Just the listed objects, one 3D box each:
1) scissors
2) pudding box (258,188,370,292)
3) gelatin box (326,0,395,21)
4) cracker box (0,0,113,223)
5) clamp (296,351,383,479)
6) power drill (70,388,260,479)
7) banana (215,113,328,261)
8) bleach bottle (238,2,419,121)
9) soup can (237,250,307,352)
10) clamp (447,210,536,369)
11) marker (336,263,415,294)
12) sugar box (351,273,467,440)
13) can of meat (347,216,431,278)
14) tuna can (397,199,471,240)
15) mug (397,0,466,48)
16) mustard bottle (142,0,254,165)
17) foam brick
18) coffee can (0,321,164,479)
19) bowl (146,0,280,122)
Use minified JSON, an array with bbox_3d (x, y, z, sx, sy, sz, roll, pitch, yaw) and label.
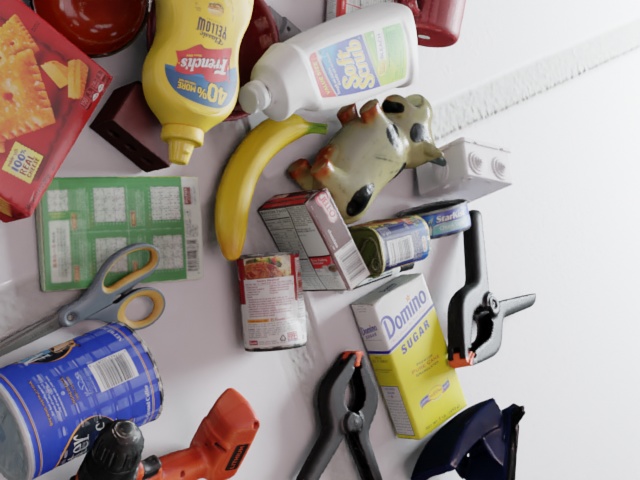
[{"bbox_3d":[-0.226,0.082,1.023,0.201,0.016,0.096,-42,126,-21],"label":"scissors"},{"bbox_3d":[-0.008,0.001,1.157,0.039,0.090,0.113,-36,109,-33],"label":"pudding box"},{"bbox_3d":[0.048,-0.268,1.258,0.089,0.030,0.073,10,81,-40],"label":"gelatin box"},{"bbox_3d":[-0.310,-0.142,0.939,0.213,0.072,0.164,40,64,-29],"label":"cracker box"},{"bbox_3d":[0.022,0.211,1.198,0.120,0.039,0.171,4,80,-44],"label":"clamp"},{"bbox_3d":[-0.147,0.204,0.996,0.187,0.185,0.057,-18,58,-41],"label":"power drill"},{"bbox_3d":[-0.067,-0.070,1.136,0.070,0.037,0.197,30,67,9],"label":"banana"},{"bbox_3d":[0.008,-0.179,1.143,0.250,0.068,0.102,-32,125,-42],"label":"bleach bottle"},{"bbox_3d":[-0.051,0.064,1.131,0.068,0.069,0.102,-5,90,-39],"label":"soup can"},{"bbox_3d":[0.210,0.086,1.336,0.164,0.036,0.209,46,46,-28],"label":"clamp"},{"bbox_3d":[0.067,0.039,1.258,0.120,0.020,0.020,-17,97,-38],"label":"marker"},{"bbox_3d":[0.107,0.137,1.266,0.093,0.048,0.176,-28,105,-37],"label":"sugar box"},{"bbox_3d":[0.063,0.007,1.206,0.083,0.102,0.057,-14,97,-40],"label":"can of meat"},{"bbox_3d":[0.137,-0.024,1.275,0.085,0.086,0.034,-18,99,-38],"label":"tuna can"},{"bbox_3d":[0.130,-0.286,1.281,0.117,0.093,0.081,25,74,-66],"label":"mug"},{"bbox_3d":[-0.122,-0.166,1.027,0.096,0.058,0.191,15,79,-37],"label":"mustard bottle"},{"bbox_3d":[-0.176,-0.111,1.056,0.078,0.053,0.051,40,64,-28],"label":"foam brick"},{"bbox_3d":[-0.228,0.145,0.964,0.140,0.103,0.103,-23,101,-37],"label":"coffee can"},{"bbox_3d":[-0.120,-0.199,1.103,0.161,0.055,0.162,3,85,-38],"label":"bowl"}]
